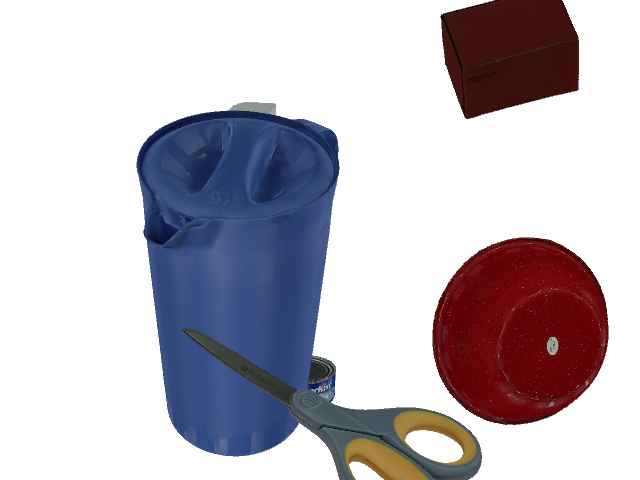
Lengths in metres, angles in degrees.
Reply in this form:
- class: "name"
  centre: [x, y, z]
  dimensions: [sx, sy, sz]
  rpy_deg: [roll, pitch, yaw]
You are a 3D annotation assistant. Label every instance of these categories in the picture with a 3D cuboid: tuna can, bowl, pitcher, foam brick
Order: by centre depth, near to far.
- class: "foam brick"
  centre: [0.123, -0.123, 0.695]
  dimensions: [0.078, 0.051, 0.053]
  rpy_deg: [-14, -34, 2]
- class: "pitcher"
  centre: [-0.053, 0.033, 0.777]
  dimensions: [0.149, 0.243, 0.145]
  rpy_deg: [-4, 38, -10]
- class: "bowl"
  centre: [0.176, 0.080, 0.876]
  dimensions: [0.162, 0.162, 0.055]
  rpy_deg: [0, 7, -15]
- class: "tuna can"
  centre: [-0.026, 0.150, 1.135]
  dimensions: [0.086, 0.034, 0.086]
  rpy_deg: [1, 14, 0]

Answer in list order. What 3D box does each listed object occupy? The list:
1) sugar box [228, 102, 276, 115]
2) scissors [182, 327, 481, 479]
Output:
- class: "sugar box"
  centre: [-0.070, -0.032, 0.994]
  dimensions: [0.048, 0.176, 0.093]
  rpy_deg: [3, 25, 10]
- class: "scissors"
  centre: [0.012, 0.096, 0.629]
  dimensions: [0.096, 0.016, 0.202]
  rpy_deg: [-20, 45, -34]
